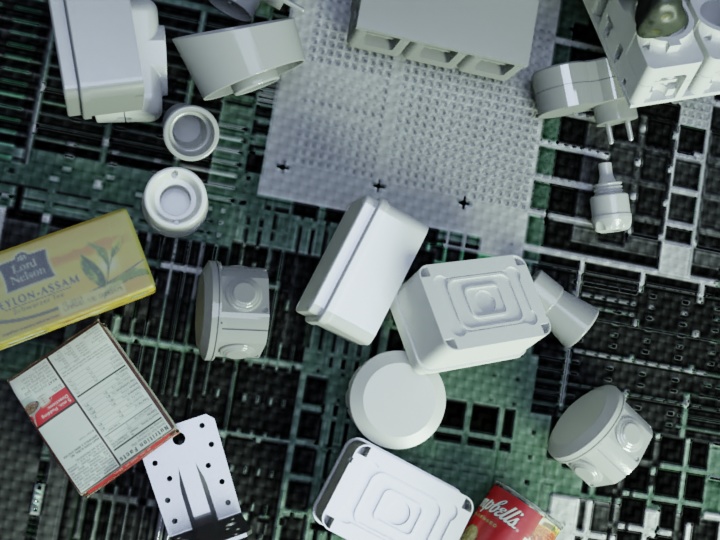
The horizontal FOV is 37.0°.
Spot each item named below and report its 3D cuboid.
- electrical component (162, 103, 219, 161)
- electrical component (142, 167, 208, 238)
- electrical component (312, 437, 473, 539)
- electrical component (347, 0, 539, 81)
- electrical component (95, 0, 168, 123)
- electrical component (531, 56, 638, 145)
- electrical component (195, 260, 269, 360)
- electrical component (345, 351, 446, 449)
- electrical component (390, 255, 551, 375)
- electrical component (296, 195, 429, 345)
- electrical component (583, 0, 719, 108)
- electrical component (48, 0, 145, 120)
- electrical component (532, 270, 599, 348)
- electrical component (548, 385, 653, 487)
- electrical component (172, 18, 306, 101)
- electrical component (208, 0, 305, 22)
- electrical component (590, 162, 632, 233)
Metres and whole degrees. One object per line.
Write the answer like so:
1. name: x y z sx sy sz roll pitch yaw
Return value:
1. electrical component: -0.141 -0.116 0.877 0.044 0.065 0.044 -4 106 -15
2. electrical component: -0.151 -0.056 0.881 0.055 0.047 0.055 1 86 -10
3. electrical component: 0.026 0.196 0.889 0.113 0.057 0.078 29 82 -7
4. electrical component: 0.071 -0.225 0.925 0.150 0.062 0.089 11 84 -9
5. electrical component: -0.188 -0.170 0.879 0.059 0.054 0.095 -3 86 -10
6. electrical component: 0.224 -0.148 0.952 0.138 0.052 0.073 -10 88 -10
7. electrical component: -0.104 0.033 0.867 0.051 0.080 0.080 3 85 -15
8. electrical component: 0.028 0.107 0.899 0.080 0.051 0.080 1 86 -10
9. electrical component: 0.089 0.037 0.887 0.113 0.057 0.078 -7 67 -32
10. electrical component: 0.000 0.000 0.888 0.057 0.078 0.113 29 82 -10
11. electrical component: 0.257 -0.239 0.923 0.105 0.060 0.186 -10 63 -11
12. electrical component: -0.201 -0.176 0.808 0.057 0.078 0.113 -10 88 -14
13. electrical component: 0.169 0.031 0.935 0.065 0.044 0.044 39 80 0
14. electrical component: 0.204 0.141 0.914 0.051 0.080 0.080 43 80 -10
15. electrical component: -0.096 -0.178 0.876 0.099 0.099 0.064 -22 96 -11
16. electrical component: -0.078 -0.246 0.909 0.079 0.044 0.077 27 82 -7
17. electrical component: 0.221 -0.065 0.954 0.035 0.035 0.061 -5 85 -10
